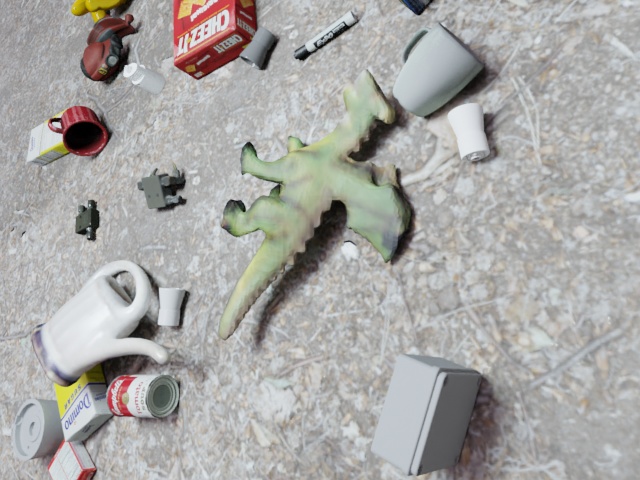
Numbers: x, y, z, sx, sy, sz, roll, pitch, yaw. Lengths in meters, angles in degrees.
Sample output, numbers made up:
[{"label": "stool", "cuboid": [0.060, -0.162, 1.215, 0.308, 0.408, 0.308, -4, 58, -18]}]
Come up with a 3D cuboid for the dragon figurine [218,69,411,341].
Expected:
[{"label": "dragon figurine", "cuboid": [0.002, -0.036, 0.714, 0.243, 0.411, 0.121, 11, -4, 29]}]

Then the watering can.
[{"label": "watering can", "cuboid": [-0.375, 0.159, 0.880, 0.353, 0.225, 0.102, 40, -10, 51]}]
